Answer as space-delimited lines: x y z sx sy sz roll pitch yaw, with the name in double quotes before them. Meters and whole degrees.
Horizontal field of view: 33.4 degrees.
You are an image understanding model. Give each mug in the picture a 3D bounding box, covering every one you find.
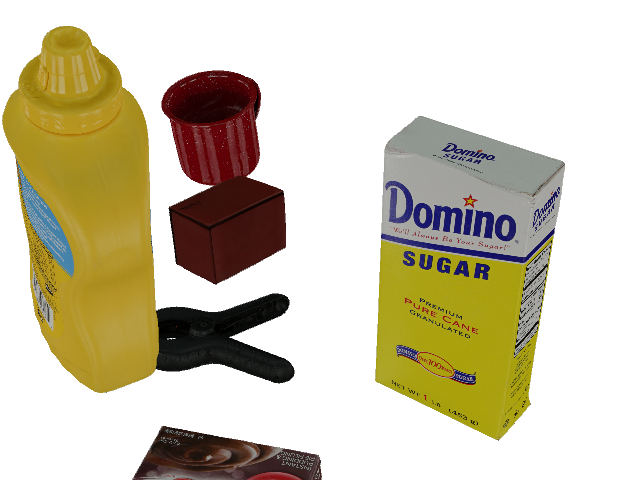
"mug" -0.098 -0.116 1.062 0.093 0.081 0.117 19 48 25

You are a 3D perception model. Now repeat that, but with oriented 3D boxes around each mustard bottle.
"mustard bottle" -0.109 -0.018 0.487 0.058 0.096 0.192 -18 -35 -20

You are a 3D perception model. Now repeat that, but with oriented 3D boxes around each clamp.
"clamp" -0.104 0.087 1.019 0.171 0.039 0.120 6 27 2

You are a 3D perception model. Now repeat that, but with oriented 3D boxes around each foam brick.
"foam brick" -0.072 -0.010 0.841 0.078 0.051 0.053 -28 36 -36

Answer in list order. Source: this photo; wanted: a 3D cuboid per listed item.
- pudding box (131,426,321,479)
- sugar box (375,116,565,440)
"pudding box" -0.064 0.167 0.673 0.113 0.039 0.090 6 30 12
"sugar box" 0.081 0.024 0.616 0.093 0.176 0.048 22 43 29
